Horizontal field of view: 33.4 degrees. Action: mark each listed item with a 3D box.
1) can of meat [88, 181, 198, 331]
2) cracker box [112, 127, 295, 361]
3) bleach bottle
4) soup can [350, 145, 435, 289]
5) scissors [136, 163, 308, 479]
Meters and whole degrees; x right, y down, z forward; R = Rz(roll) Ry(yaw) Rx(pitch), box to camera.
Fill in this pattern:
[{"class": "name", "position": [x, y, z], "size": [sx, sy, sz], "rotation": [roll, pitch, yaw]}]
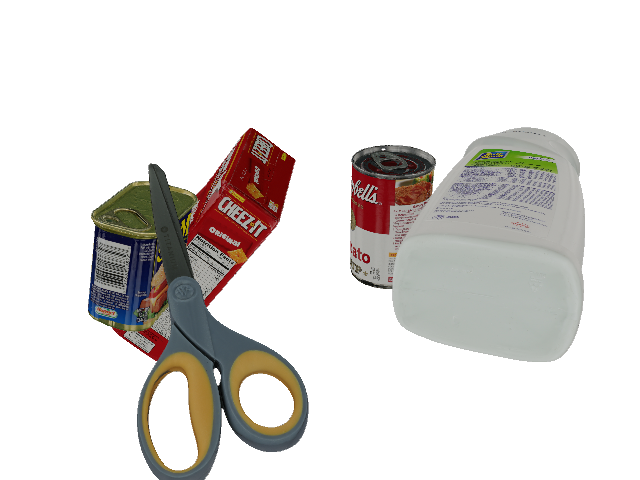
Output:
[{"class": "can of meat", "position": [-0.138, 0.011, 0.821], "size": [0.057, 0.084, 0.102], "rotation": [14, 23, 8]}, {"class": "cracker box", "position": [-0.123, 0.001, 1.124], "size": [0.072, 0.214, 0.164], "rotation": [36, 23, -13]}, {"class": "bleach bottle", "position": [0.122, -0.018, 0.653], "size": [0.103, 0.068, 0.250], "rotation": [10, 26, 17]}, {"class": "soup can", "position": [0.059, -0.020, 0.880], "size": [0.068, 0.102, 0.068], "rotation": [0, 26, 0]}, {"class": "scissors", "position": [-0.054, 0.037, 0.576], "size": [0.096, 0.201, 0.016], "rotation": [1, -35, -1]}]
